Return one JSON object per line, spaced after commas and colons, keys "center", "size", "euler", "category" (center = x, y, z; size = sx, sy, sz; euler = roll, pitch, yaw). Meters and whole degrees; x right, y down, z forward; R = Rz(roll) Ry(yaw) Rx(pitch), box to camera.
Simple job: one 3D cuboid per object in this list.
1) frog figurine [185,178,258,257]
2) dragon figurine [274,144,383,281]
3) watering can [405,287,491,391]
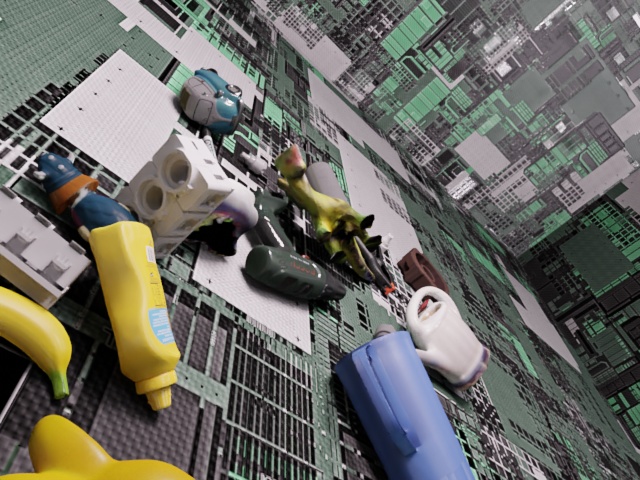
{"center": [-0.167, -0.072, 0.811], "size": [0.137, 0.120, 0.163], "euler": [11, 50, -28], "category": "frog figurine"}
{"center": [0.003, -0.055, 1.094], "size": [0.246, 0.123, 0.402], "euler": [46, -10, 29], "category": "dragon figurine"}
{"center": [0.261, 0.236, 1.125], "size": [0.224, 0.102, 0.353], "euler": [48, 34, -1], "category": "watering can"}
